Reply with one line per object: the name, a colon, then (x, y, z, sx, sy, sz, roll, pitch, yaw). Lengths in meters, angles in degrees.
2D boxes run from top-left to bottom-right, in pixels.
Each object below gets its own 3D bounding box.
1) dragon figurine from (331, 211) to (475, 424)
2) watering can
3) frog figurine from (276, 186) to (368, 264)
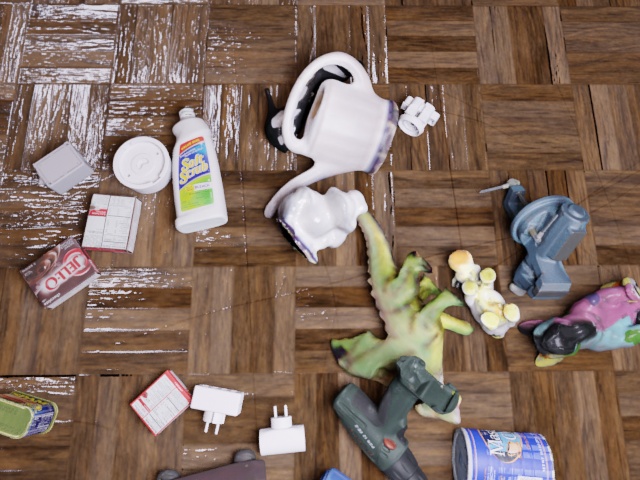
dragon figurine: (0.123, 0.148, 0.944, 0.243, 0.120, 0.415, -42, 70, -2)
watering can: (0.026, -0.186, 1.018, 0.224, 0.105, 0.344, 15, 102, -14)
frog figurine: (0.003, -0.049, 0.977, 0.161, 0.122, 0.137, -41, 93, -13)
